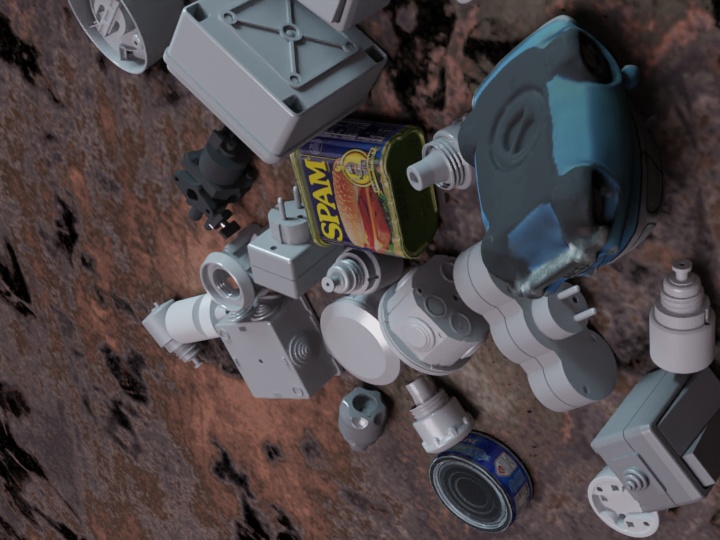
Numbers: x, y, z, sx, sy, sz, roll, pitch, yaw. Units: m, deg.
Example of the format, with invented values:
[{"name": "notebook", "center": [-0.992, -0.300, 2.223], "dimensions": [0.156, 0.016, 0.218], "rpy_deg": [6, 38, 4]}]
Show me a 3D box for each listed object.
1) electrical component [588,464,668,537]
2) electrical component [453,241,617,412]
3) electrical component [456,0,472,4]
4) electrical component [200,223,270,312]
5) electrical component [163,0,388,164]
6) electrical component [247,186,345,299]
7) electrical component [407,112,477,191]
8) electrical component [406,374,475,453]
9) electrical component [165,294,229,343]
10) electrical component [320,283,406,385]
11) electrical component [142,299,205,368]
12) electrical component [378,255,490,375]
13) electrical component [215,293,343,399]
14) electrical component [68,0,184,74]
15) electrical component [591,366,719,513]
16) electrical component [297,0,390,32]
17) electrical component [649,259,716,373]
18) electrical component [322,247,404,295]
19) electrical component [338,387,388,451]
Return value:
[{"name": "electrical component", "center": [0.202, 0.158, 0.783], "dimensions": [0.055, 0.047, 0.055], "rpy_deg": [26, 137, 27]}, {"name": "electrical component", "center": [0.132, 0.031, 0.741], "dimensions": [0.138, 0.052, 0.074], "rpy_deg": [52, 143, -4]}, {"name": "electrical component", "center": [0.059, -0.192, 0.638], "dimensions": [0.035, 0.035, 0.061], "rpy_deg": [-18, 106, 50]}, {"name": "electrical component", "center": [-0.102, 0.000, 0.940], "dimensions": [0.058, 0.057, 0.078], "rpy_deg": [46, 142, 5]}, {"name": "electrical component", "center": [-0.056, -0.143, 0.733], "dimensions": [0.109, 0.109, 0.056], "rpy_deg": [44, 139, 7]}, {"name": "electrical component", "center": [-0.052, -0.030, 0.859], "dimensions": [0.047, 0.066, 0.076], "rpy_deg": [20, 134, 32]}, {"name": "electrical component", "center": [0.061, -0.072, 0.710], "dimensions": [0.048, 0.062, 0.048], "rpy_deg": [49, 156, 31]}, {"name": "electrical component", "center": [0.062, 0.117, 0.891], "dimensions": [0.062, 0.048, 0.048], "rpy_deg": [57, 142, 2]}, {"name": "electrical component", "center": [-0.148, 0.045, 1.035], "dimensions": [0.081, 0.043, 0.043], "rpy_deg": [-13, 111, 49]}, {"name": "electrical component", "center": [0.012, 0.049, 0.875], "dimensions": [0.080, 0.051, 0.080], "rpy_deg": [26, 137, 27]}, {"name": "electrical component", "center": [-0.187, 0.066, 1.094], "dimensions": [0.078, 0.040, 0.040], "rpy_deg": [52, 142, -4]}, {"name": "electrical component", "center": [0.058, 0.033, 0.794], "dimensions": [0.080, 0.080, 0.051], "rpy_deg": [46, 137, 5]}, {"name": "electrical component", "center": [-0.076, 0.071, 0.982], "dimensions": [0.100, 0.048, 0.099], "rpy_deg": [-6, 117, 47]}, {"name": "electrical component", "center": [-0.187, -0.204, 0.844], "dimensions": [0.099, 0.064, 0.099], "rpy_deg": [25, 136, 27]}, {"name": "electrical component", "center": [0.203, 0.110, 0.701], "dimensions": [0.061, 0.096, 0.061], "rpy_deg": [52, 142, -3]}, {"name": "electrical component", "center": [-0.009, -0.207, 0.670], "dimensions": [0.062, 0.061, 0.096], "rpy_deg": [39, 141, 13]}, {"name": "electrical component", "center": [0.203, 0.029, 0.678], "dimensions": [0.040, 0.040, 0.078], "rpy_deg": [16, 131, 36]}, {"name": "electrical component", "center": [0.000, 0.000, 0.829], "dimensions": [0.040, 0.078, 0.040], "rpy_deg": [15, 116, 35]}, {"name": "electrical component", "center": [0.001, 0.138, 0.968], "dimensions": [0.043, 0.043, 0.062], "rpy_deg": [31, 140, 22]}]
